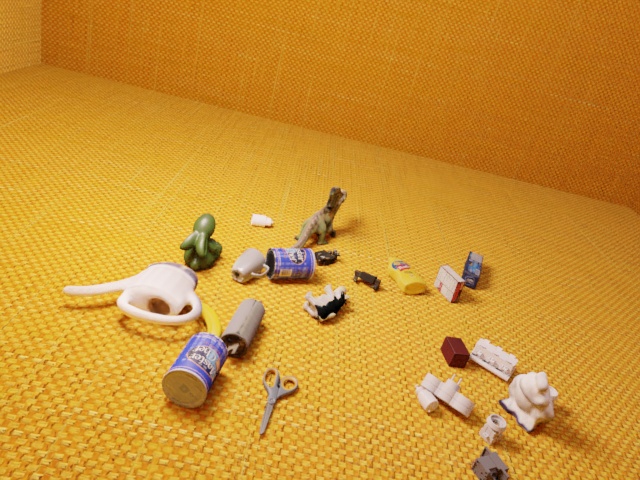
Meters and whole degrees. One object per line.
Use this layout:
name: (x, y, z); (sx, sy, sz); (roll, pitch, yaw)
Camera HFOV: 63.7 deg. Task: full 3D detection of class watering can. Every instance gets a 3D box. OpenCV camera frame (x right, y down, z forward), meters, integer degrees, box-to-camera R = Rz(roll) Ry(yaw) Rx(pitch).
watering can: (-0.474, 0.133, 1.381); (0.348, 0.102, 0.228); (15, 25, 2)

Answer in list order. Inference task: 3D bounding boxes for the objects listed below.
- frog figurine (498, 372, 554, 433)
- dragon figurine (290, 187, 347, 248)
frog figurine: (0.556, 0.398, 1.335); (0.122, 0.156, 0.140); (11, 25, -12)
dragon figurine: (0.006, -0.098, 1.938); (0.123, 0.238, 0.416); (26, 26, 12)
